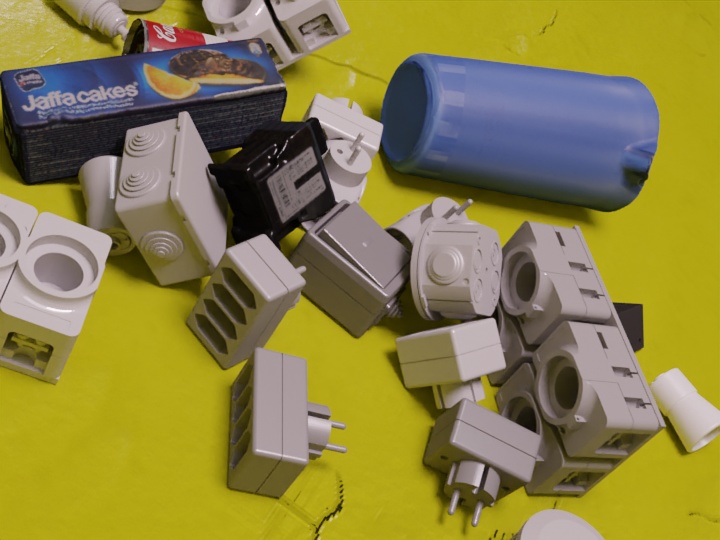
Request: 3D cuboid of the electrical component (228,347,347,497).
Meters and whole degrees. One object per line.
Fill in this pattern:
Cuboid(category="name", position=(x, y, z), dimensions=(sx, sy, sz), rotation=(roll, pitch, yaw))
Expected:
Cuboid(category="electrical component", position=(-0.043, 0.104, 0.713), dimensions=(0.076, 0.047, 0.083), rotation=(16, 45, -20))

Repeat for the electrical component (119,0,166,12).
Cuboid(category="electrical component", position=(-0.206, -0.278, 0.950), dimensions=(0.099, 0.064, 0.099), rotation=(18, 44, -18))

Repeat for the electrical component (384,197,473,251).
Cuboid(category="electrical component", position=(0.063, -0.034, 0.888), dimensions=(0.077, 0.079, 0.044), rotation=(-24, 76, -44))

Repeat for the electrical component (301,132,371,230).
Cuboid(category="electrical component", position=(-0.015, -0.078, 0.877), dimensions=(0.044, 0.079, 0.077), rotation=(24, 42, -12))

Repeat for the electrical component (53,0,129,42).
Cuboid(category="electrical component", position=(-0.223, -0.221, 0.905), dimensions=(0.078, 0.040, 0.040), rotation=(42, 42, 8))

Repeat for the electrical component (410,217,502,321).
Cuboid(category="electrical component", position=(0.074, 0.000, 0.824), dimensions=(0.051, 0.080, 0.080), rotation=(2, 33, 27))

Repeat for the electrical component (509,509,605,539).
Cuboid(category="electrical component", position=(0.132, 0.208, 0.729), dimensions=(0.080, 0.051, 0.080), rotation=(18, 44, -18))

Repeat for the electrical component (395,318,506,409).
Cuboid(category="electrical component", position=(0.071, 0.081, 0.803), dimensions=(0.047, 0.066, 0.076), rotation=(-12, 88, -39))

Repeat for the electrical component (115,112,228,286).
Cuboid(category="electrical component", position=(-0.132, -0.048, 0.763), dimensions=(0.048, 0.099, 0.099), rotation=(-12, 47, 9))

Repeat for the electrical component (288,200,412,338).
Cuboid(category="electrical component", position=(0.000, 0.000, 0.828), dimensions=(0.096, 0.061, 0.061), rotation=(39, 41, 5))

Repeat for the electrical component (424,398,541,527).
Cuboid(category="electrical component", position=(0.082, 0.143, 0.761), dimensions=(0.066, 0.047, 0.076), rotation=(28, 55, -8))

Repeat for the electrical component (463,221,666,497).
Cuboid(category="electrical component", position=(0.146, 0.066, 0.829), dimensions=(0.060, 0.105, 0.186), rotation=(7, 48, -28))

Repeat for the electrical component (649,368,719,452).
Cuboid(category="electrical component", position=(0.277, 0.117, 0.917), dimensions=(0.044, 0.044, 0.065), rotation=(-11, 54, -39))

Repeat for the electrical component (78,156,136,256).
Cuboid(category="electrical component", position=(-0.178, -0.043, 0.768), dimensions=(0.044, 0.044, 0.065), rotation=(9, 52, -27))

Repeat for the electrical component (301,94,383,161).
Cuboid(category="electrical component", position=(-0.018, -0.125, 0.944), dimensions=(0.066, 0.047, 0.076), rotation=(24, 42, -12))

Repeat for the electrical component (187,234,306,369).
Cuboid(category="electrical component", position=(-0.067, 0.016, 0.752), dimensions=(0.047, 0.083, 0.076), rotation=(48, 43, 15))

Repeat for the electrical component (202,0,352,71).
Cuboid(category="electrical component", position=(-0.094, -0.272, 0.977), dimensions=(0.186, 0.105, 0.060), rotation=(68, 8, 31))

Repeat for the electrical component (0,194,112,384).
Cuboid(category="electrical component", position=(-0.242, -0.004, 0.673), dimensions=(0.150, 0.061, 0.089), rotation=(22, 43, -15))
